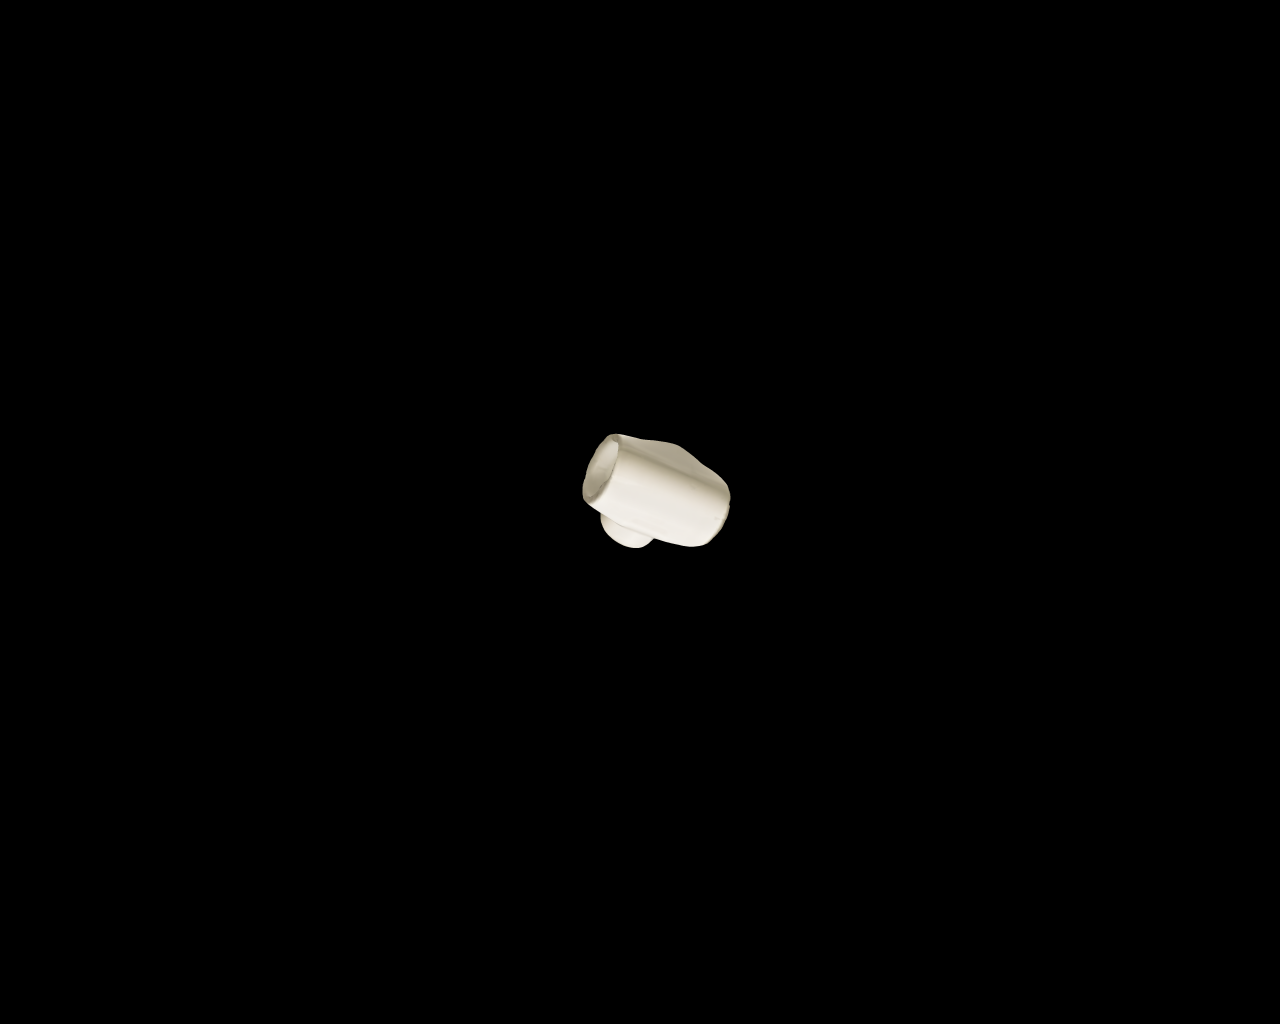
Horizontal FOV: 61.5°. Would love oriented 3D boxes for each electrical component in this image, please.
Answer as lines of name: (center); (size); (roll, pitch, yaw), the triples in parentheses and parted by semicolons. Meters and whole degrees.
electrical component: (0.001, -0.003, 0.650); (0.077, 0.043, 0.079); (22, -45, -24)
